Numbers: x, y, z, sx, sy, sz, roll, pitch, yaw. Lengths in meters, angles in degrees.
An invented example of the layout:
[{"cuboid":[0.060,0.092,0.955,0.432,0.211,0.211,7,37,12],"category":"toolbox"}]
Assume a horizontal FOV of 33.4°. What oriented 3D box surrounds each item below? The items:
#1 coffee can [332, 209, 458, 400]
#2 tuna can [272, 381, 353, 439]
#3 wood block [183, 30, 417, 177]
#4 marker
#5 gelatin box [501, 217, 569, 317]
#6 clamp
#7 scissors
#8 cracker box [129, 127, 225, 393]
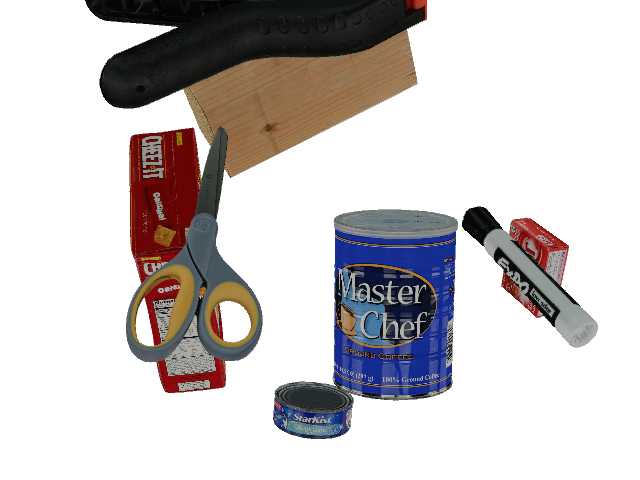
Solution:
[{"cuboid":[0.062,0.051,0.895,0.103,0.140,0.103,0,11,0],"category":"coffee can"},{"cuboid":[-0.008,0.183,1.153,0.086,0.034,0.086,5,12,-1],"category":"tuna can"},{"cuboid":[-0.022,-0.160,1.026,0.206,0.090,0.091,-27,-41,-7],"category":"wood block"},{"cuboid":[0.118,0.017,0.622,0.020,0.020,0.121,0,34,-30],"category":"marker"},{"cuboid":[0.237,0.029,1.190,0.030,0.089,0.073,-9,31,-23],"category":"gelatin box"},{"cuboid":[-0.030,-0.102,0.502,0.171,0.039,0.120,-7,41,-1],"category":"clamp"},{"cuboid":[-0.065,0.004,0.729,0.096,0.201,0.016,20,-36,7],"category":"scissors"},{"cuboid":[-0.142,0.023,1.054,0.072,0.164,0.214,-7,-42,-5],"category":"cracker box"}]
